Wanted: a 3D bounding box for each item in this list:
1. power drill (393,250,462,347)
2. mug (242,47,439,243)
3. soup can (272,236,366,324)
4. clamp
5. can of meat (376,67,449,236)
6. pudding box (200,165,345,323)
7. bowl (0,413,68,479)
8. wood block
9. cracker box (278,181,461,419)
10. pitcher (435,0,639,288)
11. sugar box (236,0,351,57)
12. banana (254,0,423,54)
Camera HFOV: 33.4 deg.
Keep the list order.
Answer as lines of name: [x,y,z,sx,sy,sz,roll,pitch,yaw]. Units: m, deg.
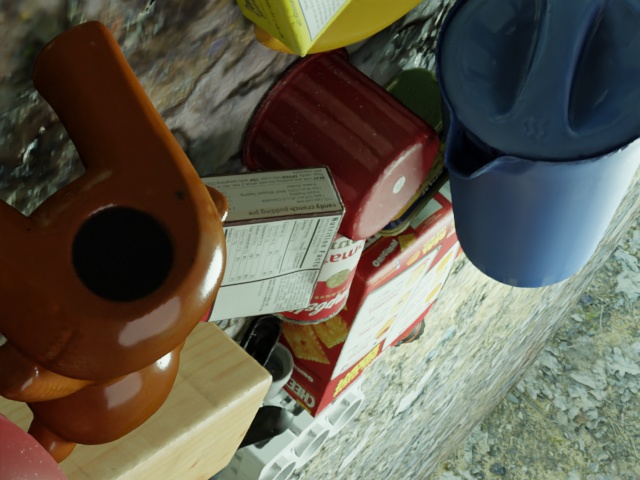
power drill: [0.121,0.031,1.107,0.188,0.057,0.184,-51,163,3]
mug: [0.008,-0.044,0.625,0.117,0.081,0.093,-54,163,13]
soup can: [-0.005,0.001,0.713,0.068,0.068,0.102,-39,159,-33]
clamp: [-0.077,0.137,0.827,0.172,0.039,0.120,-42,-156,29]
can of meat: [0.057,-0.063,0.755,0.102,0.057,0.084,-49,161,-8]
pudding box: [-0.051,0.005,0.576,0.113,0.039,0.090,-8,143,-23]
bowl: [-0.160,0.102,0.403,0.162,0.055,0.162,-5,144,-4]
wood block: [-0.132,0.118,0.598,0.205,0.091,0.090,-28,152,-51]
cracker box: [0.044,0.032,0.896,0.164,0.072,0.214,-38,160,-33]
pitcher: [0.150,-0.064,0.693,0.243,0.149,0.145,74,13,-67]
sugar box: [0.026,-0.174,0.466,0.176,0.048,0.093,-52,163,-8]
banana: [0.039,-0.151,0.567,0.197,0.037,0.069,-46,144,-17]
